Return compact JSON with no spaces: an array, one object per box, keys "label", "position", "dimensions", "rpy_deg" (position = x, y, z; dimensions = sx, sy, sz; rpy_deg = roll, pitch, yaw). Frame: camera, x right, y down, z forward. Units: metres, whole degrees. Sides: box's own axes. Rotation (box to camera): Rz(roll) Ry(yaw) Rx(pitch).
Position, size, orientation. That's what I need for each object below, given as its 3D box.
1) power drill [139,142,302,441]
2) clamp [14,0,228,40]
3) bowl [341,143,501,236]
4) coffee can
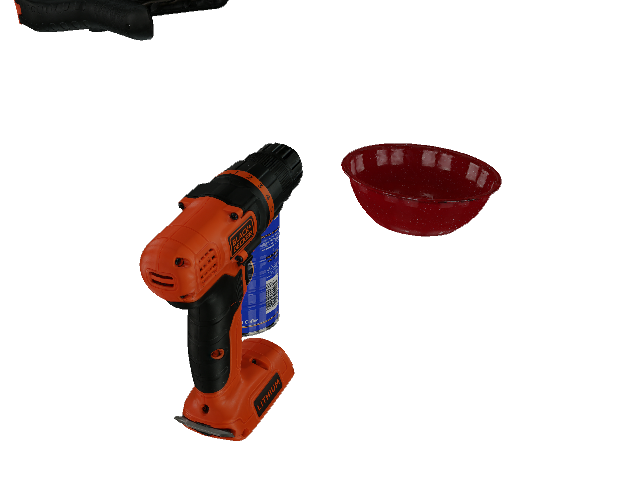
[{"label":"power drill","position":[-0.061,0.038,0.791],"dimensions":[0.057,0.188,0.184],"rpy_deg":[11,34,25]},{"label":"clamp","position":[-0.158,-0.182,0.822],"dimensions":[0.172,0.039,0.120],"rpy_deg":[13,24,32]},{"label":"bowl","position":[0.099,-0.047,1.081],"dimensions":[0.162,0.055,0.162],"rpy_deg":[4,24,-2]},{"label":"coffee can","position":[-0.095,0.020,1.162],"dimensions":[0.103,0.140,0.103],"rpy_deg":[1,23,-1]}]
